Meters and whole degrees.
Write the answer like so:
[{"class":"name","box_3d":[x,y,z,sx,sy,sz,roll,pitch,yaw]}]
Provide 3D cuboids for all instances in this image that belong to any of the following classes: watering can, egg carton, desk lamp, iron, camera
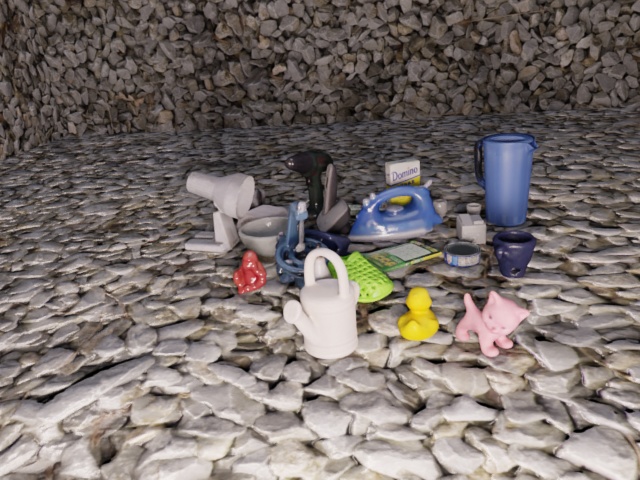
[{"class":"watering can","box_3d":[0.010,0.110,1.026,0.100,0.194,0.173,4,23,21]},{"class":"egg carton","box_3d":[-0.162,-0.052,1.649,0.107,0.069,0.151,11,26,35]},{"class":"desk lamp","box_3d":[-0.273,-0.081,1.545,0.202,0.214,0.118,2,22,17]},{"class":"iron","box_3d":[0.195,-0.081,1.547,0.258,0.141,0.118,-9,22,-11]},{"class":"camera","box_3d":[-0.245,-0.115,1.782,0.136,0.101,0.143,-3,21,6]}]

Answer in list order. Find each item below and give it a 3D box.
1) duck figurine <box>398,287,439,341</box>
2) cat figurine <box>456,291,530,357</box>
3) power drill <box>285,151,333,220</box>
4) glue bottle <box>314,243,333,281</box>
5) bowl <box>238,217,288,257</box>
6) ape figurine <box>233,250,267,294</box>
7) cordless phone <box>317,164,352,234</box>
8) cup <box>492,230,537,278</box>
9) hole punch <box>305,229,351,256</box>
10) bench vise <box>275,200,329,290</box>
[{"class":"duck figurine","box_3d":[0.184,0.133,1.080,0.077,0.086,0.105,4,23,21]},{"class":"cat figurine","box_3d":[0.300,0.135,1.007,0.067,0.118,0.127,-18,25,-29]},{"class":"power drill","box_3d":[-0.028,-0.172,1.735,0.075,0.208,0.230,7,24,27]},{"class":"glue bottle","box_3d":[0.002,0.087,1.115,0.037,0.173,0.078,12,27,36]},{"class":"bowl","box_3d":[-0.129,-0.001,1.503,0.167,0.075,0.167,-4,21,2]},{"class":"ape figurine","box_3d":[-0.158,0.068,1.308,0.077,0.092,0.076,5,23,23]},{"class":"cordless phone","box_3d":[0.035,-0.112,1.600,0.094,0.185,0.147,-9,22,-10]},{"class":"cup","box_3d":[0.418,0.040,1.255,0.091,0.095,0.118,15,29,41]},{"class":"hole punch","box_3d":[0.013,0.005,1.435,0.108,0.091,0.101,10,26,34]},{"class":"bench vise","box_3d":[-0.063,0.008,1.265,0.122,0.220,0.206,-22,27,-37]}]
